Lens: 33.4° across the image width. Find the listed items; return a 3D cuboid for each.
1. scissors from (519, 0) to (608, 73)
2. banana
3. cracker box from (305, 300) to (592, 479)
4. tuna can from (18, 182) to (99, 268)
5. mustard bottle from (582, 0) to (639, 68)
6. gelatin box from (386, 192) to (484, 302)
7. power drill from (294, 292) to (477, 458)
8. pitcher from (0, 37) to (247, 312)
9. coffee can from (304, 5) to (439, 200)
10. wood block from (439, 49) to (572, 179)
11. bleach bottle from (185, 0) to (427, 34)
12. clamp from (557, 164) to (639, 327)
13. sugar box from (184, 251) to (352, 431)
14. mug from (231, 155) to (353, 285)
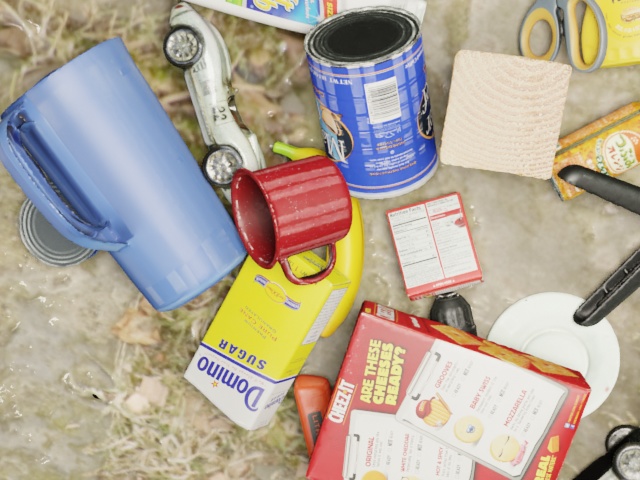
[{"bbox_3d":[0.209,-0.244,0.971,0.096,0.016,0.202,-18,84,45],"label":"scissors"},{"bbox_3d":[0.010,-0.006,1.033,0.070,0.037,0.198,-11,96,15],"label":"banana"},{"bbox_3d":[0.114,0.166,0.969,0.213,0.072,0.164,19,99,2],"label":"cracker box"},{"bbox_3d":[-0.253,-0.017,1.063,0.086,0.033,0.086,1,97,6],"label":"tuna can"},{"bbox_3d":[0.279,-0.254,0.954,0.096,0.058,0.191,-3,96,28],"label":"mustard bottle"},{"bbox_3d":[0.109,0.006,1.012,0.073,0.030,0.089,-16,74,8],"label":"gelatin box"},{"bbox_3d":[0.073,0.152,1.034,0.188,0.057,0.184,-11,95,9],"label":"power drill"},{"bbox_3d":[-0.181,-0.052,0.993,0.149,0.145,0.243,-35,98,-5],"label":"pitcher"},{"bbox_3d":[0.048,-0.122,0.950,0.103,0.103,0.140,-7,128,7],"label":"coffee can"},{"bbox_3d":[0.152,-0.108,0.915,0.090,0.206,0.091,9,98,5],"label":"wood block"},{"bbox_3d":[-0.025,-0.244,0.973,0.251,0.068,0.103,15,117,1],"label":"bleach bottle"},{"bbox_3d":[0.316,-0.020,0.973,0.210,0.036,0.164,-19,117,2],"label":"clamp"},{"bbox_3d":[-0.053,0.087,1.021,0.093,0.048,0.176,37,108,23],"label":"sugar box"},{"bbox_3d":[-0.020,-0.018,0.954,0.081,0.093,0.117,-17,86,-24],"label":"mug"}]
